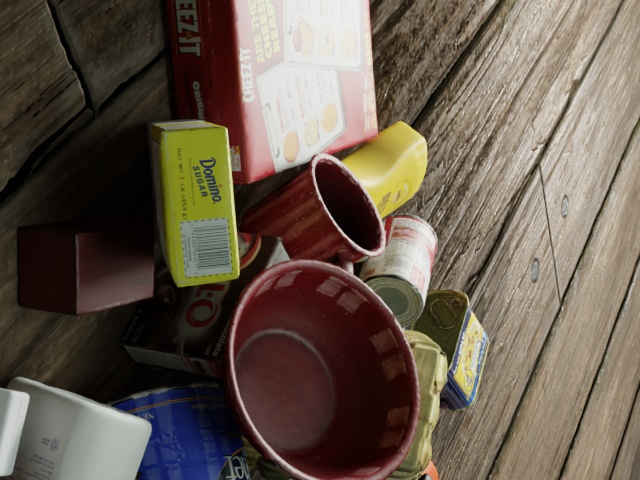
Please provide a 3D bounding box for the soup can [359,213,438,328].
[{"bbox_3d":[0.076,0.030,1.049,0.102,0.069,0.068,-71,151,-51],"label":"soup can"}]

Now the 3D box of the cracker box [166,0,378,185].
[{"bbox_3d":[-0.033,-0.146,0.862,0.213,0.072,0.164,-26,116,-56],"label":"cracker box"}]

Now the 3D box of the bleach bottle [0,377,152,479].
[{"bbox_3d":[-0.184,0.215,0.636,0.068,0.103,0.251,28,76,-41],"label":"bleach bottle"}]

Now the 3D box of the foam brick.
[{"bbox_3d":[-0.151,0.016,0.693,0.078,0.051,0.053,-11,104,-60],"label":"foam brick"}]

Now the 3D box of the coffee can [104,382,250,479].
[{"bbox_3d":[-0.094,0.177,0.717,0.102,0.103,0.140,22,50,-60],"label":"coffee can"}]

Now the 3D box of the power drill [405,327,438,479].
[{"bbox_3d":[0.093,0.181,1.159,0.184,0.057,0.188,-12,102,-56],"label":"power drill"}]

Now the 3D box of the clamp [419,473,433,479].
[{"bbox_3d":[0.080,0.243,1.020,0.039,0.120,0.171,-51,134,-14],"label":"clamp"}]

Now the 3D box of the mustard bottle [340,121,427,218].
[{"bbox_3d":[0.017,-0.030,0.956,0.191,0.058,0.096,-36,159,-37],"label":"mustard bottle"}]

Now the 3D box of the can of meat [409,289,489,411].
[{"bbox_3d":[0.133,0.116,1.108,0.084,0.058,0.102,52,49,-46],"label":"can of meat"}]

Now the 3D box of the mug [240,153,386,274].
[{"bbox_3d":[-0.005,0.001,0.834,0.093,0.082,0.117,29,37,-46],"label":"mug"}]

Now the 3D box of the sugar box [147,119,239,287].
[{"bbox_3d":[-0.086,-0.031,0.702,0.176,0.048,0.093,-137,-137,-77],"label":"sugar box"}]

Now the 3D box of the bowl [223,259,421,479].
[{"bbox_3d":[-0.009,0.097,0.729,0.161,0.055,0.162,17,59,-32],"label":"bowl"}]

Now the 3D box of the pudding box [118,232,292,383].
[{"bbox_3d":[-0.082,0.045,0.782,0.039,0.090,0.113,59,45,-47],"label":"pudding box"}]
